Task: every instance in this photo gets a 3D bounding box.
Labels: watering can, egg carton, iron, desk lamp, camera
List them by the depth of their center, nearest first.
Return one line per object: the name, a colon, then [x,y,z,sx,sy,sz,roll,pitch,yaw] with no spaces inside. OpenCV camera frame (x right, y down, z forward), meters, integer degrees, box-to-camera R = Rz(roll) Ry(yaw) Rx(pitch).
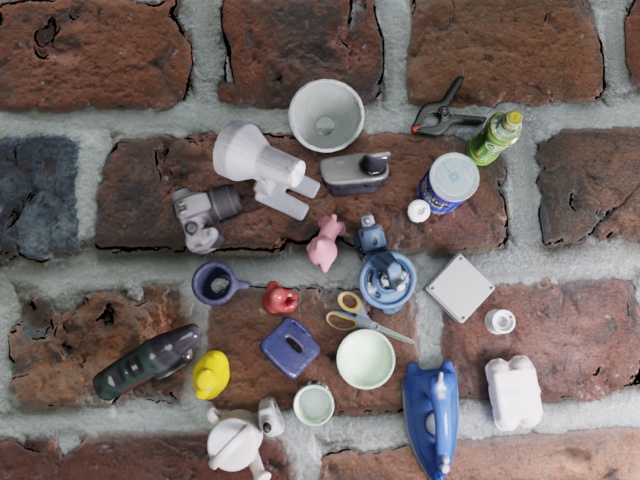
watering can: [-0.162,0.399,1.114,0.173,0.194,0.101,26,82,3]
iron: [0.238,0.377,1.155,0.118,0.141,0.258,-4,82,-2]
desk lamp: [-0.105,-0.145,1.183,0.203,0.213,0.118,25,82,2]
egg carton: [0.406,0.321,1.204,0.107,0.069,0.150,-8,82,-3]
camera: [-0.234,-0.058,1.224,0.137,0.101,0.143,-20,83,-4]

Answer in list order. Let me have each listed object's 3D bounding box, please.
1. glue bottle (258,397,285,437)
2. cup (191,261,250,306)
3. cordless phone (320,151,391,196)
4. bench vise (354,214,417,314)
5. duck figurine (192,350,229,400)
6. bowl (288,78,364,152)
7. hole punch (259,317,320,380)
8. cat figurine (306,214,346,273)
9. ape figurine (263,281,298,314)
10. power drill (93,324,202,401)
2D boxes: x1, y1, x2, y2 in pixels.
glue bottle: [-0.100,0.358,1.132,0.037,0.173,0.078,-21,83,-4]
cup: [-0.203,0.094,1.206,0.117,0.095,0.092,2,82,-1]
cordless phone: [0.076,-0.158,1.204,0.147,0.185,0.094,-10,82,-3]
bench vise: [0.117,0.051,1.158,0.121,0.219,0.207,-35,84,-6]
duck figurine: [-0.230,0.281,1.184,0.077,0.086,0.105,16,82,1]
bowl: [0.013,-0.267,1.274,0.167,0.074,0.167,0,82,-1]
hole punch: [-0.062,0.223,1.194,0.108,0.091,0.101,43,83,5]
cat figurine: [0.011,0.004,1.213,0.067,0.117,0.128,20,82,2]
ape figurine: [-0.088,0.121,1.207,0.076,0.092,0.078,-26,83,-5]
power drill: [-0.319,0.231,1.126,0.230,0.208,0.075,-31,84,-5]
